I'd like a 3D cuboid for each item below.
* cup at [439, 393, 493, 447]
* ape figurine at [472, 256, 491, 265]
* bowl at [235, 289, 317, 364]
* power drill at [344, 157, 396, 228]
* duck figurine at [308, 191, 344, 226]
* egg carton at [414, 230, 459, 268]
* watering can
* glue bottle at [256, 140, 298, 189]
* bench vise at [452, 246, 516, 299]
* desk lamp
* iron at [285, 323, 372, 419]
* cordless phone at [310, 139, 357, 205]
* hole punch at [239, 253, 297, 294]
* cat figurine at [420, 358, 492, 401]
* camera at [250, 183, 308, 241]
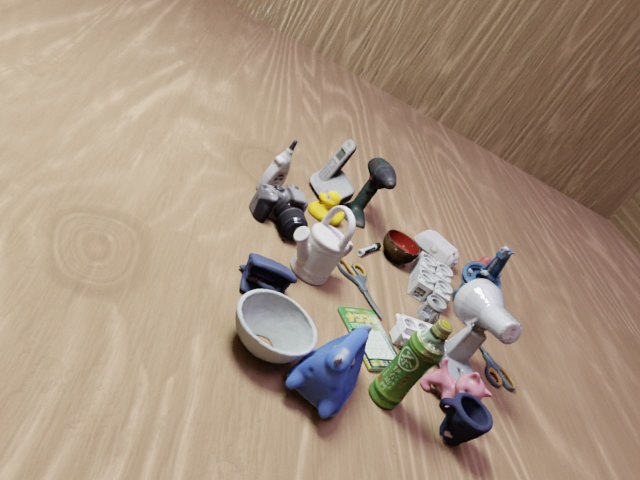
[{"bbox_3d":[0.274,0.366,1.153,0.118,0.095,0.091,26,29,-15],"label":"cup"},{"bbox_3d":[0.519,0.091,1.842,0.076,0.092,0.077,5,40,-43],"label":"ape figurine"},{"bbox_3d":[-0.093,0.175,1.081,0.168,0.074,0.167,26,29,-15],"label":"bowl"},{"bbox_3d":[0.153,-0.144,1.696,0.076,0.208,0.229,25,29,-15],"label":"power drill"},{"bbox_3d":[0.030,-0.097,1.622,0.105,0.086,0.077,27,29,-13],"label":"duck figurine"},{"bbox_3d":[0.362,0.032,1.791,0.150,0.069,0.107,43,29,16],"label":"egg carton"},{"bbox_3d":[0.013,0.006,1.329,0.100,0.194,0.173,44,29,18],"label":"watering can"},{"bbox_3d":[-0.106,-0.199,1.544,0.037,0.173,0.078,45,30,20],"label":"glue bottle"},{"bbox_3d":[0.490,0.088,1.681,0.121,0.219,0.208,38,28,8],"label":"bench vise"},{"bbox_3d":[0.372,0.224,1.351,0.118,0.213,0.203,21,31,-23],"label":"desk lamp"},{"bbox_3d":[0.045,0.219,1.089,0.118,0.141,0.259,39,28,9],"label":"iron"},{"bbox_3d":[0.061,-0.198,1.707,0.094,0.185,0.147,6,39,-41],"label":"cordless phone"},{"bbox_3d":[-0.109,0.068,1.214,0.109,0.091,0.101,25,29,-17],"label":"hole punch"},{"bbox_3d":[0.301,0.313,1.239,0.127,0.117,0.067,47,30,22],"label":"cat figurine"},{"bbox_3d":[-0.086,-0.074,1.448,0.144,0.100,0.136,14,34,-33],"label":"camera"}]
